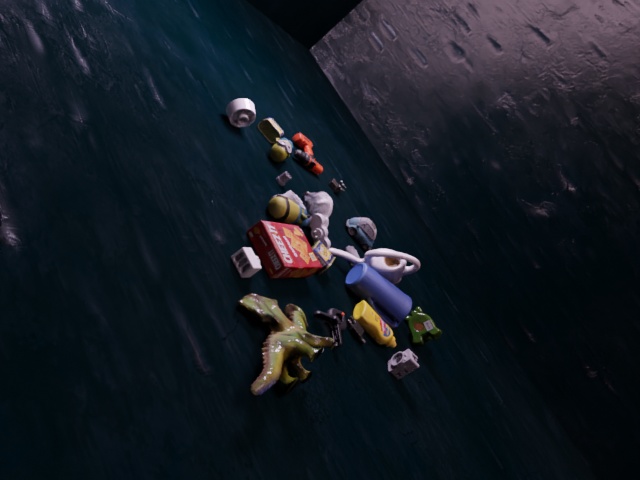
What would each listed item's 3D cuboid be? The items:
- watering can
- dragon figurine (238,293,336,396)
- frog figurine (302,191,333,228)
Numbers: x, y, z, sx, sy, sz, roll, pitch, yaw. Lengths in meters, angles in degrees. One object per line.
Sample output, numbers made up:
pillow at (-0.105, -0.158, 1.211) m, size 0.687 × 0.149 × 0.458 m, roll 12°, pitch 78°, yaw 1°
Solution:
watering can at (0.199, 0.094, 1.946) m, size 0.219 × 0.348 × 0.106 m, roll 89°, pitch 8°, yaw -59°
dragon figurine at (-0.111, 0.226, 1.222) m, size 0.245 × 0.121 × 0.410 m, roll 41°, pitch 14°, yaw 21°
frog figurine at (0.006, -0.096, 1.904) m, size 0.123 × 0.134 × 0.162 m, roll -12°, pitch 55°, yaw -26°
